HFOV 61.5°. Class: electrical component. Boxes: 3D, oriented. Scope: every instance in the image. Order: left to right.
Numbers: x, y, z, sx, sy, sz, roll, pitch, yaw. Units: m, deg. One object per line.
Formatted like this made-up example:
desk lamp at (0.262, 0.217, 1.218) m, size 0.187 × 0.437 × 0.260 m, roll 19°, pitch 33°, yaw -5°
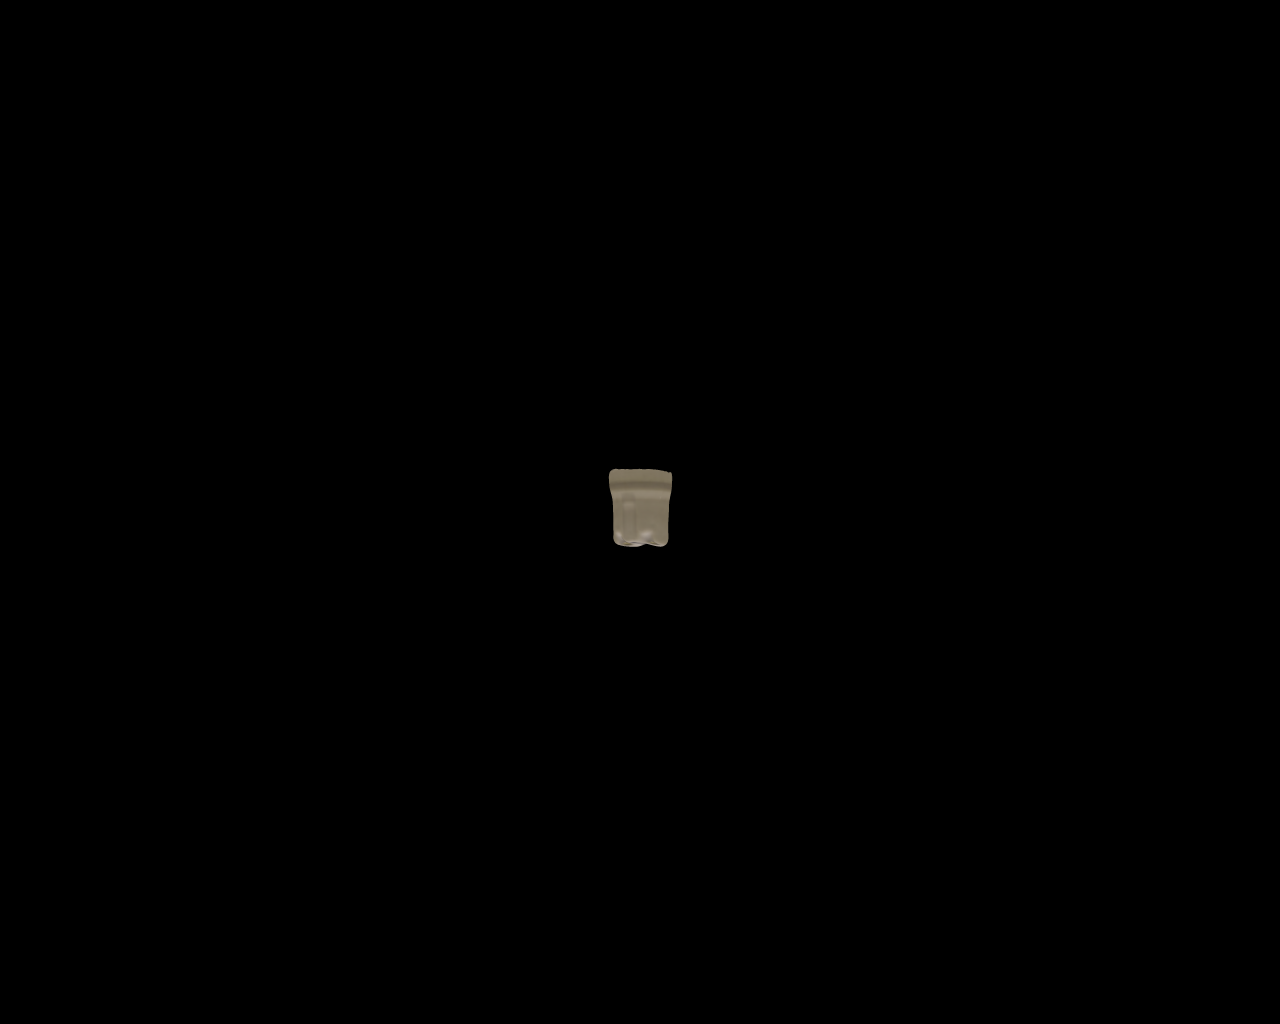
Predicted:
electrical component at (0.001, -0.003, 0.650) m, size 0.040 × 0.046 × 0.040 m, roll 0°, pitch -3°, yaw 0°
